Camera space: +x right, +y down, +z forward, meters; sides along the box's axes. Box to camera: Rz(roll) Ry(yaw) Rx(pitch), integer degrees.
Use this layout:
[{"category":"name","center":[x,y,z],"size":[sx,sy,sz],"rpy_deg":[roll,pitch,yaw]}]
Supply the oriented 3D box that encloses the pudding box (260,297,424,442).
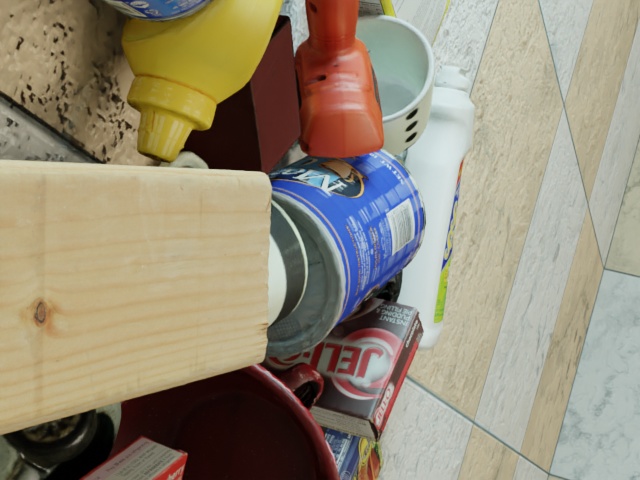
[{"category":"pudding box","center":[0.004,0.079,0.731],"size":[0.090,0.114,0.039],"rpy_deg":[-63,151,-31]}]

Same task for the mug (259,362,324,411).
[{"category":"mug","center":[-0.046,0.119,0.654],"size":[0.117,0.093,0.081],"rpy_deg":[-41,154,-10]}]

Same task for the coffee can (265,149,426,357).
[{"category":"coffee can","center":[-0.004,0.001,0.677],"size":[0.140,0.103,0.103],"rpy_deg":[-34,133,-59]}]

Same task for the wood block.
[{"category":"wood block","center":[-0.107,0.014,0.416],"size":[0.205,0.090,0.091],"rpy_deg":[-4,96,-64]}]

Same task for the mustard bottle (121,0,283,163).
[{"category":"mustard bottle","center":[-0.049,-0.129,0.503],"size":[0.058,0.096,0.191],"rpy_deg":[22,82,-39]}]

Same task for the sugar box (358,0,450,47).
[{"category":"sugar box","center":[0.048,-0.198,0.771],"size":[0.093,0.048,0.176],"rpy_deg":[-67,153,-22]}]

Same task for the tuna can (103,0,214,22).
[{"category":"tuna can","center":[-0.072,-0.139,0.452],"size":[0.033,0.086,0.086],"rpy_deg":[16,88,-67]}]

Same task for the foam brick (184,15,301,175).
[{"category":"foam brick","center":[-0.046,-0.082,0.595],"size":[0.051,0.053,0.078],"rpy_deg":[-55,150,-44]}]

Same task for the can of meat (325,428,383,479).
[{"category":"can of meat","center":[0.014,0.200,0.910],"size":[0.102,0.057,0.083],"rpy_deg":[79,29,-47]}]

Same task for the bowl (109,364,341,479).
[{"category":"bowl","center":[-0.053,0.128,0.557],"size":[0.055,0.162,0.162],"rpy_deg":[-14,115,-67]}]

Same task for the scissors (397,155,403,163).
[{"category":"scissors","center":[0.044,-0.057,0.839],"size":[0.201,0.016,0.096],"rpy_deg":[-34,128,-74]}]

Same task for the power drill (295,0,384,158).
[{"category":"power drill","center":[0.011,-0.143,0.614],"size":[0.184,0.057,0.188],"rpy_deg":[-94,-177,-50]}]

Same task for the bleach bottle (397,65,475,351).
[{"category":"bleach bottle","center":[0.096,-0.032,0.961],"size":[0.102,0.068,0.251],"rpy_deg":[-5,105,-76]}]

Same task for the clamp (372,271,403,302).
[{"category":"clamp","center":[0.047,0.045,0.869],"size":[0.171,0.039,0.120],"rpy_deg":[-68,156,-54]}]

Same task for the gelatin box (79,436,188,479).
[{"category":"gelatin box","center":[-0.098,0.141,0.485],"size":[0.089,0.030,0.073],"rpy_deg":[-30,136,-66]}]

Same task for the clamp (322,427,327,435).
[{"category":"clamp","center":[-0.009,0.134,0.838],"size":[0.164,0.036,0.210],"rpy_deg":[51,52,-63]}]
